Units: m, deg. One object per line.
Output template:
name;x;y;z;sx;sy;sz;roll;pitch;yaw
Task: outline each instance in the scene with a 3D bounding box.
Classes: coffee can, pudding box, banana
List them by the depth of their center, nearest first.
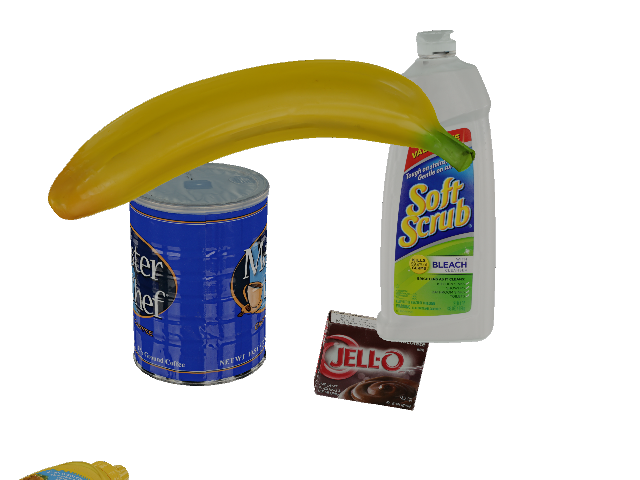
banana;-0.029;-0.053;0.497;0.197;0.037;0.070;-9;45;-12
coffee can;-0.091;0.023;0.798;0.103;0.140;0.103;2;21;-1
pudding box;0.056;0.130;1.163;0.113;0.090;0.039;9;23;-4

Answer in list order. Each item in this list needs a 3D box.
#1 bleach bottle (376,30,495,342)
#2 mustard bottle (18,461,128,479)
bleach bottle;0.091;-0.044;0.876;0.103;0.251;0.068;-1;15;13
mustard bottle;-0.220;0.223;0.853;0.096;0.058;0.191;7;15;28
